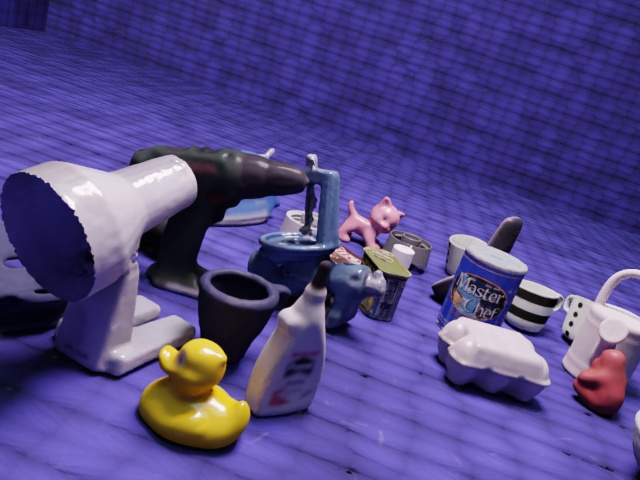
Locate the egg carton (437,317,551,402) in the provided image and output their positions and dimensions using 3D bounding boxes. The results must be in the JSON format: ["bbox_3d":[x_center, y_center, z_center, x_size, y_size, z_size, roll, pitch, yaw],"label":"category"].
[{"bbox_3d":[0.241,0.167,0.806,0.150,0.069,0.107,15,18,-9],"label":"egg carton"}]

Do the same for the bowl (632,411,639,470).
[{"bbox_3d":[0.437,0.277,0.666,0.167,0.075,0.167,17,18,-5],"label":"bowl"}]

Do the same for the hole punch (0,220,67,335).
[{"bbox_3d":[-0.317,0.037,0.610,0.100,0.091,0.109,32,23,37],"label":"hole punch"}]

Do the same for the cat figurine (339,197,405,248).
[{"bbox_3d":[0.112,-0.043,1.219,0.128,0.118,0.067,18,18,-1],"label":"cat figurine"}]

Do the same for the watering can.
[{"bbox_3d":[0.473,0.141,0.905,0.100,0.194,0.173,21,18,10],"label":"watering can"}]

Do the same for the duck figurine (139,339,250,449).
[{"bbox_3d":[-0.110,0.135,0.530,0.104,0.086,0.078,21,18,8],"label":"duck figurine"}]

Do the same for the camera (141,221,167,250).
[{"bbox_3d":[-0.258,-0.035,0.861,0.136,0.101,0.143,25,19,21],"label":"camera"}]

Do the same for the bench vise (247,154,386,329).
[{"bbox_3d":[0.010,0.000,0.827,0.207,0.220,0.121,20,18,7],"label":"bench vise"}]

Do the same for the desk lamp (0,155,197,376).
[{"bbox_3d":[-0.205,0.019,0.570,0.117,0.213,0.204,25,19,21],"label":"desk lamp"}]

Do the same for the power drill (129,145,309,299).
[{"bbox_3d":[-0.150,-0.029,0.775,0.230,0.208,0.075,16,18,-6],"label":"power drill"}]

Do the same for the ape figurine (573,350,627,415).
[{"bbox_3d":[0.417,0.202,0.838,0.078,0.092,0.076,16,18,-6],"label":"ape figurine"}]

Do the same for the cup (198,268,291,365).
[{"bbox_3d":[-0.092,0.092,0.661,0.118,0.095,0.091,2,24,-41],"label":"cup"}]

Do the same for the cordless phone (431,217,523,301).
[{"bbox_3d":[0.296,0.038,1.050,0.148,0.185,0.093,-2,27,-47],"label":"cordless phone"}]

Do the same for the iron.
[{"bbox_3d":[-0.175,-0.111,1.098,0.118,0.141,0.259,27,20,25],"label":"iron"}]

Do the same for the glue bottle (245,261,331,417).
[{"bbox_3d":[-0.020,0.099,0.584,0.078,0.173,0.037,2,24,-41],"label":"glue bottle"}]
